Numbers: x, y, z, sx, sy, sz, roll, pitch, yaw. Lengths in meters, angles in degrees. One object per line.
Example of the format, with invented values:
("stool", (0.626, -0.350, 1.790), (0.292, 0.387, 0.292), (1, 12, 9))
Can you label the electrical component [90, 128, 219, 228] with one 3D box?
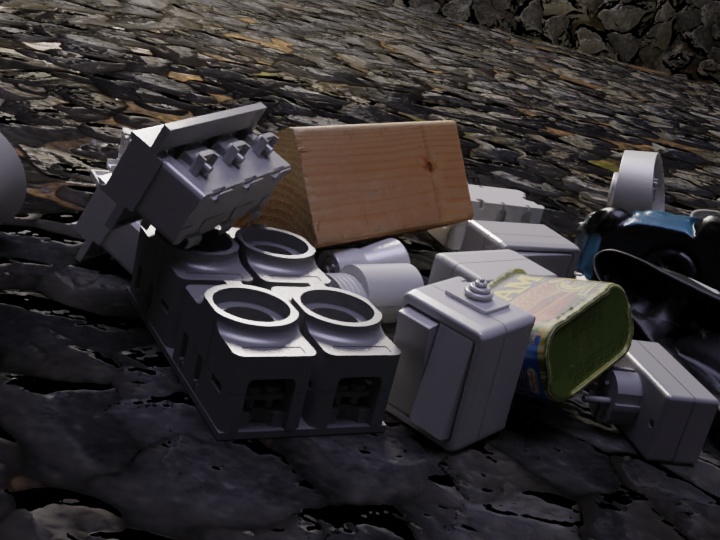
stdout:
("electrical component", (-0.160, -0.066, 0.849), (0.079, 0.063, 0.121), (3, 23, -28))

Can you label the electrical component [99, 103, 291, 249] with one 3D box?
("electrical component", (-0.100, -0.060, 0.690), (0.063, 0.078, 0.121), (41, 26, 8))

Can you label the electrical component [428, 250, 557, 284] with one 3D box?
("electrical component", (0.096, 0.022, 0.788), (0.096, 0.061, 0.061), (-4, 26, -40))

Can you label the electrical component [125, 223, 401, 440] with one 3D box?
("electrical component", (-0.065, 0.028, 0.667), (0.105, 0.060, 0.186), (2, 23, -30))

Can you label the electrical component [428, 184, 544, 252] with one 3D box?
("electrical component", (0.113, -0.042, 0.979), (0.089, 0.055, 0.050), (4, 22, -25))

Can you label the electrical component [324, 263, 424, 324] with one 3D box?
("electrical component", (0.001, 0.017, 0.764), (0.081, 0.043, 0.043), (-2, 25, -37))

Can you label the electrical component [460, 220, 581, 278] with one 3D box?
("electrical component", (0.132, 0.000, 0.869), (0.096, 0.061, 0.061), (2, 23, -30))

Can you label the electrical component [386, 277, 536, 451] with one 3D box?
("electrical component", (0.056, 0.050, 0.636), (0.062, 0.096, 0.061), (29, 29, 36))

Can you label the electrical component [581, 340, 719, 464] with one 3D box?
("electrical component", (0.174, 0.082, 0.700), (0.076, 0.047, 0.083), (7, 21, -17))

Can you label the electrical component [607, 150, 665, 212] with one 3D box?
("electrical component", (0.298, -0.077, 1.142), (0.064, 0.099, 0.099), (13, 19, 14))

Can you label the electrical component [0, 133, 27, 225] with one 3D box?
("electrical component", (-0.279, -0.062, 0.719), (0.099, 0.099, 0.064), (15, 26, 2))

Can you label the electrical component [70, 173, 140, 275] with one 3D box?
("electrical component", (-0.159, -0.032, 0.754), (0.064, 0.081, 0.042), (43, 27, 11))

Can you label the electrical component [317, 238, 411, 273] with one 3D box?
("electrical component", (0.000, 0.000, 0.815), (0.065, 0.044, 0.044), (-6, 28, -34))
